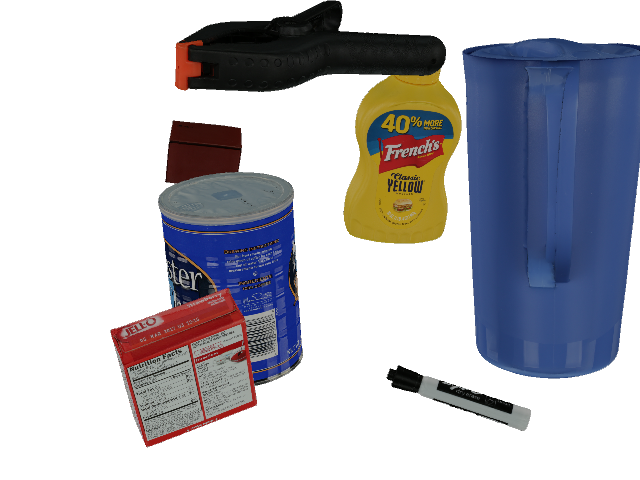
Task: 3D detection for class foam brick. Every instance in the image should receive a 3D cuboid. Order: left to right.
[{"bbox_3d":[-0.126,-0.093,1.156,0.078,0.051,0.053,6,30,-6],"label":"foam brick"}]

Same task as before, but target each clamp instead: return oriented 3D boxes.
[{"bbox_3d":[-0.020,-0.125,0.677,0.171,0.039,0.120,-8,23,-28],"label":"clamp"}]

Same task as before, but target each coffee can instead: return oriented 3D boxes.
[{"bbox_3d":[-0.068,0.029,0.831,0.103,0.140,0.103,-3,22,1],"label":"coffee can"}]

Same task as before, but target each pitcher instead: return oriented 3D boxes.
[{"bbox_3d":[0.168,-0.024,0.783,0.149,0.243,0.145,-10,17,-29],"label":"pitcher"}]

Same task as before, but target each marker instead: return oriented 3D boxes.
[{"bbox_3d":[0.114,0.130,0.884,0.121,0.020,0.020,18,2,6],"label":"marker"}]

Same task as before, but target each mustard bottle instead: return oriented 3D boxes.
[{"bbox_3d":[0.079,-0.091,0.978,0.096,0.192,0.058,3,29,-6],"label":"mustard bottle"}]

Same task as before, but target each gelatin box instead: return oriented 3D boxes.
[{"bbox_3d":[-0.079,0.075,0.627,0.073,0.089,0.030,-20,49,-15],"label":"gelatin box"}]
